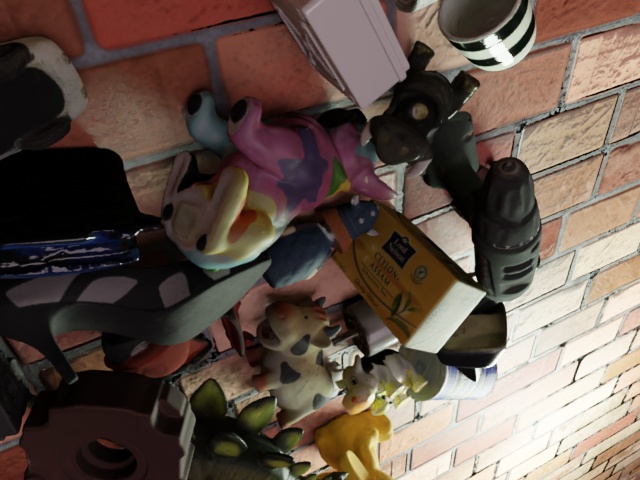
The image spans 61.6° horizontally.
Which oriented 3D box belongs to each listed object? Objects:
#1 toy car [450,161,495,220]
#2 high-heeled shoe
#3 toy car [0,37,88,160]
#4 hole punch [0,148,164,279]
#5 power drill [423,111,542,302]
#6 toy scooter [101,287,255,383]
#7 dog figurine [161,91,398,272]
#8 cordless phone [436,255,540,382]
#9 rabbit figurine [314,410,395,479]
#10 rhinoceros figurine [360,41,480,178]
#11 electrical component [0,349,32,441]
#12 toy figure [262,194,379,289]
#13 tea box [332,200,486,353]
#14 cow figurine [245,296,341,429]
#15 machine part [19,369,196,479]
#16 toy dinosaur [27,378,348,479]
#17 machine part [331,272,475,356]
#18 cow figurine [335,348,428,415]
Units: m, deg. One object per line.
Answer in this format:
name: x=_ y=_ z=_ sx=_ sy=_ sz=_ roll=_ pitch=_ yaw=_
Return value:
toy car: x=0.256 y=-0.032 z=0.764 sx=0.089 sy=0.053 sz=0.202 roll=-41 pitch=136 yaw=7
high-heeled shoe: x=-0.181 y=0.034 z=0.518 sx=0.249 sy=0.145 sz=0.086 roll=-28 pitch=155 yaw=-32
toy car: x=-0.269 y=-0.077 z=0.388 sx=0.202 sy=0.056 sz=0.073 roll=-35 pitch=134 yaw=-17
hole punch: x=-0.215 y=-0.009 z=0.450 sx=0.142 sy=0.116 sz=0.092 roll=-4 pitch=133 yaw=-29
power drill: x=0.174 y=-0.053 z=0.582 sx=0.086 sy=0.207 sz=0.231 roll=-25 pitch=136 yaw=1
toy scooter: x=-0.141 y=0.103 z=0.605 sx=0.184 sy=0.075 sz=0.135 roll=-34 pitch=134 yaw=-11
dog figurine: x=-0.025 y=-0.051 z=0.526 sx=0.219 sy=0.109 sz=0.191 roll=14 pitch=89 yaw=-43
cordless phone: x=0.252 y=0.101 z=0.773 sx=0.089 sy=0.146 sz=0.184 roll=38 pitch=121 yaw=-2
rabbit figurine: x=0.072 y=0.369 z=0.872 sx=0.122 sy=0.173 sz=0.162 roll=-49 pitch=138 yaw=15
rhinoceros figurine: x=0.092 y=-0.126 z=0.519 sx=0.073 sy=0.190 sz=0.112 roll=36 pitch=120 yaw=-2
electrical component: x=-0.346 y=0.146 z=0.502 sx=0.115 sy=0.058 sz=0.134 roll=-5 pitch=127 yaw=-6
toy figure: x=-0.001 y=-0.003 z=0.623 sx=0.154 sy=0.058 sz=0.064 roll=-32 pitch=140 yaw=-13
tea box: x=0.098 y=0.039 z=0.636 sx=0.068 sy=0.170 sz=0.098 roll=21 pitch=109 yaw=-40
cow figurine: x=-0.029 y=0.155 z=0.707 sx=0.127 sy=0.086 sz=0.194 roll=-23 pitch=130 yaw=-7
machine part: x=-0.216 y=0.213 z=0.555 sx=0.179 sy=0.056 sz=0.179 roll=-1 pitch=119 yaw=-3
toy dinosaur: x=-0.155 y=0.261 z=0.673 sx=0.471 sy=0.105 sz=0.198 roll=19 pitch=122 yaw=-25
machine part: x=0.123 y=0.095 z=0.759 sx=0.243 sy=0.079 sz=0.079 roll=-22 pitch=132 yaw=-14
cow figurine: x=0.077 y=0.197 z=0.780 sx=0.167 sy=0.098 sz=0.068 roll=11 pitch=124 yaw=-52
